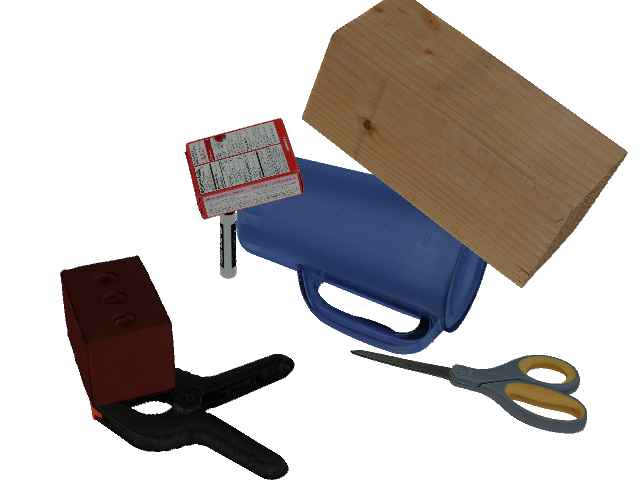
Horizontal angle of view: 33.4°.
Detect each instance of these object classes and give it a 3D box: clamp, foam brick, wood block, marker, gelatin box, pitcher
[{"bbox_3d":[-0.100,0.133,0.884,0.171,0.039,0.120,11,38,4],"label":"clamp"},{"bbox_3d":[-0.125,0.055,0.657,0.052,0.051,0.078,-11,36,-21],"label":"foam brick"},{"bbox_3d":[0.100,-0.076,0.771,0.206,0.091,0.090,39,49,14],"label":"wood block"},{"bbox_3d":[-0.102,-0.008,1.177,0.020,0.121,0.020,2,41,-2],"label":"marker"},{"bbox_3d":[-0.065,-0.060,0.898,0.089,0.030,0.073,-16,45,-3],"label":"gelatin box"},{"bbox_3d":[0.038,0.003,1.057,0.243,0.145,0.149,17,23,21],"label":"pitcher"}]

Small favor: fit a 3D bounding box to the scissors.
[{"bbox_3d":[0.136,0.109,0.918,0.202,0.016,0.096,21,34,21],"label":"scissors"}]
